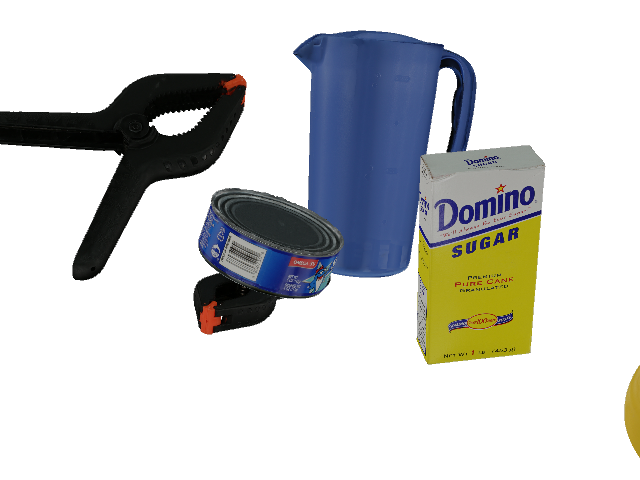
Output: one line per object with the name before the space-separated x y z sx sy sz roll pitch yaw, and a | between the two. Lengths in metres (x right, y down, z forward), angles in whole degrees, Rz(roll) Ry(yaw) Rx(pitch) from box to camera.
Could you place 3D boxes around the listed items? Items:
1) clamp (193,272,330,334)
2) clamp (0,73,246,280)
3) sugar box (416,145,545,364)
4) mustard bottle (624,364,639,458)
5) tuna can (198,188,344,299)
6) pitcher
clamp | -0.080 0.044 1.054 0.120 0.039 0.171 13 20 29
clamp | -0.138 -0.065 0.802 0.209 0.165 0.036 -24 -26 -23
sugar box | 0.128 0.014 0.868 0.093 0.176 0.048 -6 31 -7
mustard bottle | 0.212 0.103 0.556 0.096 0.058 0.191 -2 37 3
tuna can | -0.031 0.002 0.658 0.086 0.034 0.086 19 20 -7
pitcher | 0.059 -0.090 1.091 0.149 0.243 0.144 12 15 32
